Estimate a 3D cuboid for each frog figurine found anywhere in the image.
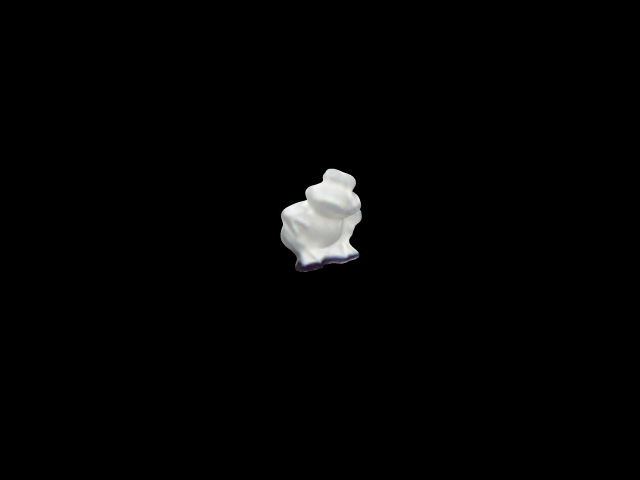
[{"bbox_3d":[0.003,-0.043,0.850,0.137,0.157,0.124,-2,19,-7],"label":"frog figurine"}]
